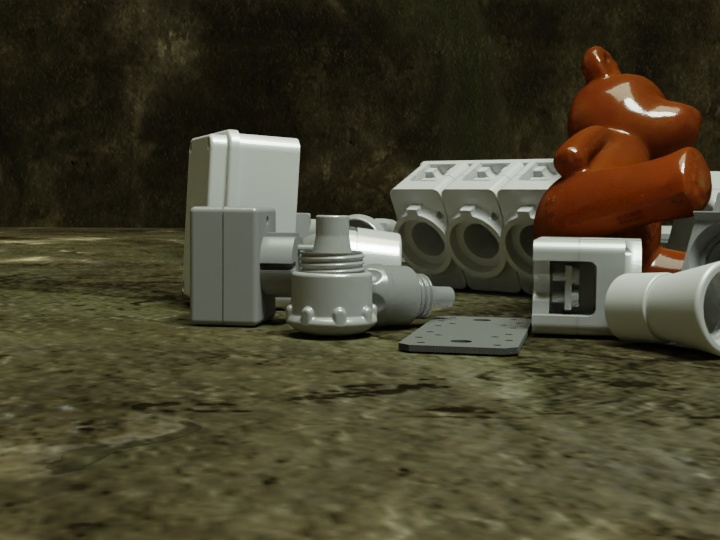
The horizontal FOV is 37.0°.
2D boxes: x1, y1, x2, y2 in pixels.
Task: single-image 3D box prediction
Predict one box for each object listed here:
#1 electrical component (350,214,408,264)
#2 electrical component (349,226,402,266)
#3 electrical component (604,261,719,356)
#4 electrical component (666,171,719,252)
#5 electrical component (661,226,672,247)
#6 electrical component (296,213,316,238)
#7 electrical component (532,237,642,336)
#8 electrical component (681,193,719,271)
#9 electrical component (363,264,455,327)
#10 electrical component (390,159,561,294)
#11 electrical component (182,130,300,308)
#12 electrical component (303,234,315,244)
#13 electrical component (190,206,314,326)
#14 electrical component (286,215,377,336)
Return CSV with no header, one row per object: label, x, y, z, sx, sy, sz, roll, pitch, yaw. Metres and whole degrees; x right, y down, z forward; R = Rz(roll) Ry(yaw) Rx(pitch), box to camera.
electrical component,0.004,-0.019,0.949,0.078,0.058,0.057,2,1,19
electrical component,0.000,0.000,0.675,0.047,0.055,0.055,4,3,-3
electrical component,0.151,0.018,0.519,0.044,0.044,0.065,-2,0,-33
electrical component,0.259,-0.015,0.758,0.062,0.096,0.061,0,32,-9
electrical component,0.269,-0.011,0.895,0.080,0.051,0.080,1,4,0
electrical component,-0.068,-0.016,0.861,0.054,0.059,0.095,3,5,35
electrical component,0.127,0.007,0.597,0.056,0.050,0.089,1,3,12
electrical component,0.213,0.000,0.591,0.064,0.081,0.042,25,-11,-33
electrical component,0.025,0.015,0.602,0.061,0.035,0.035,2,3,-29
electrical component,0.105,-0.033,0.837,0.150,0.089,0.062,4,33,39
electrical component,-0.080,-0.033,0.705,0.057,0.113,0.078,2,3,-20
electrical component,-0.025,-0.004,0.799,0.045,0.045,0.055,0,4,-12
electrical component,-0.054,-0.003,0.612,0.077,0.065,0.047,1,4,8
electrical component,-0.015,0.002,0.562,0.048,0.062,0.048,1,4,0
